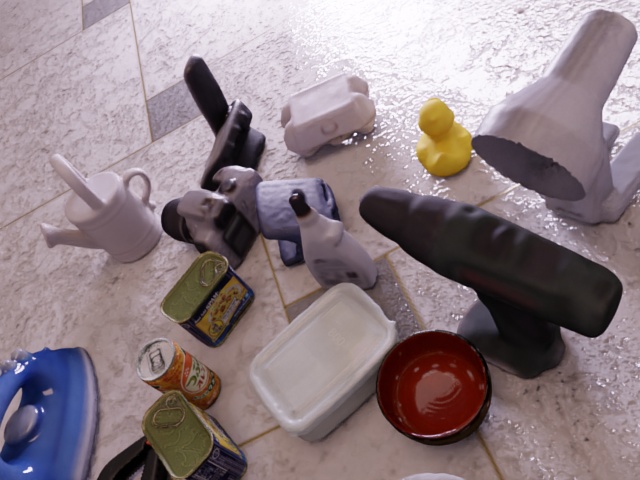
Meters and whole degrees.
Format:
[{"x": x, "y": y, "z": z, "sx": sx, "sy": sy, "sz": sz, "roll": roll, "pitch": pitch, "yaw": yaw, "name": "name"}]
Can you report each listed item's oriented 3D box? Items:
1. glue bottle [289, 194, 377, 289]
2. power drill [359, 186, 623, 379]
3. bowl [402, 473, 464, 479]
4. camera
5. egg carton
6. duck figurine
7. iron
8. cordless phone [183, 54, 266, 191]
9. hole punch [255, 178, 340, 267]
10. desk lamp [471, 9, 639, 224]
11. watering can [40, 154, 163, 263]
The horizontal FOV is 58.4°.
[{"x": 0.006, "y": 0.002, "z": 0.670, "sx": 0.078, "sy": 0.174, "sz": 0.037, "roll": -2, "pitch": 55, "yaw": 26, "name": "glue bottle"}, {"x": 0.157, "y": 0.044, "z": 0.538, "sx": 0.228, "sy": 0.209, "sz": 0.076, "roll": 20, "pitch": 67, "yaw": 36, "name": "power drill"}, {"x": 0.102, "y": 0.288, "z": 0.474, "sx": 0.167, "sy": 0.075, "sz": 0.167, "roll": -14, "pitch": 51, "yaw": 18, "name": "bowl"}, {"x": -0.163, "y": -0.044, "z": 0.840, "sx": 0.136, "sy": 0.101, "sz": 0.143, "roll": 10, "pitch": 61, "yaw": 32, "name": "camera"}, {"x": 0.011, "y": -0.191, "z": 0.882, "sx": 0.150, "sy": 0.070, "sz": 0.107, "roll": -21, "pitch": 49, "yaw": 11, "name": "egg carton"}, {"x": 0.158, "y": -0.143, "z": 0.761, "sx": 0.077, "sy": 0.086, "sz": 0.104, "roll": -14, "pitch": 51, "yaw": 18, "name": "duck figurine"}, {"x": -0.370, "y": 0.225, "z": 0.716, "sx": 0.118, "sy": 0.142, "sz": 0.258, "roll": -17, "pitch": 50, "yaw": 15, "name": "iron"}, {"x": -0.172, "y": -0.179, "z": 0.889, "sx": 0.094, "sy": 0.186, "sz": 0.147, "roll": -7, "pitch": 53, "yaw": 23, "name": "cordless phone"}, {"x": -0.028, "y": -0.037, "z": 0.772, "sx": 0.101, "sy": 0.091, "sz": 0.108, "roll": -23, "pitch": 49, "yaw": 10, "name": "hole punch"}, {"x": 0.265, "y": -0.110, "z": 0.595, "sx": 0.117, "sy": 0.214, "sz": 0.203, "roll": 30, "pitch": 73, "yaw": 39, "name": "desk lamp"}, {"x": -0.341, "y": -0.050, "z": 0.872, "sx": 0.100, "sy": 0.195, "sz": 0.173, "roll": 15, "pitch": 64, "yaw": 35, "name": "watering can"}]
